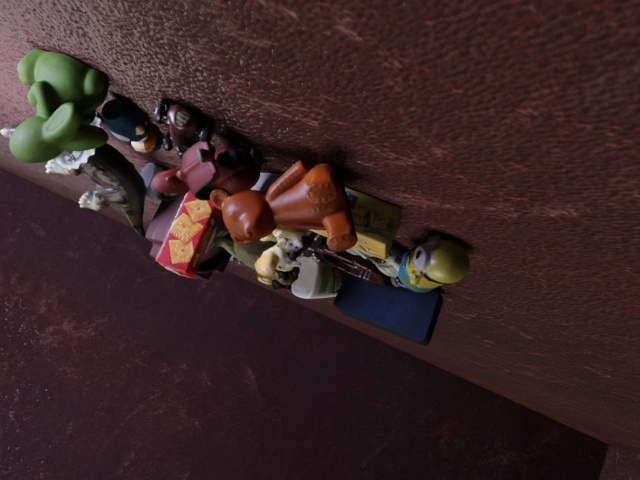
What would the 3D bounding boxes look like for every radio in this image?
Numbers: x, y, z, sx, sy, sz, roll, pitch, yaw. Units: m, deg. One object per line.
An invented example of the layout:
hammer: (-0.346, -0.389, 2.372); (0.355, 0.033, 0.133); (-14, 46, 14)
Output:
radio: (0.160, 0.141, 1.243); (0.230, 0.131, 0.073); (19, 167, 23)

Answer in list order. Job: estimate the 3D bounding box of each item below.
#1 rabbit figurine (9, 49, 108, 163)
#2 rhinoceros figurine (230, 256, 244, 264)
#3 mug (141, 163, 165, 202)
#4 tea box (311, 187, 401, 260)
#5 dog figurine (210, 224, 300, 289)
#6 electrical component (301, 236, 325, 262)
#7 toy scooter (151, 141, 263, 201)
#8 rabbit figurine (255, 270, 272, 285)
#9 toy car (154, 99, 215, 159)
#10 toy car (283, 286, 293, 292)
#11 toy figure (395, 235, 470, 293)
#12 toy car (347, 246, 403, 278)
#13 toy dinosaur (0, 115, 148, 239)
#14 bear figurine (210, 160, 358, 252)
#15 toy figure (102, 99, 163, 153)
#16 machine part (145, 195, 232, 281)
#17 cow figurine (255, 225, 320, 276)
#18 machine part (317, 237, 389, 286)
rabbit figurine: (-0.403, -0.188, 0.839); (0.159, 0.170, 0.121); (20, 168, 24)
rhinoceros figurine: (-0.211, 0.013, 1.472); (0.073, 0.112, 0.190); (26, 160, -16)
mug: (-0.374, -0.125, 1.279); (0.107, 0.080, 0.110); (25, 169, -37)
tea box: (0.040, -0.037, 0.866); (0.170, 0.068, 0.098); (23, 168, 14)
dog figurine: (-0.125, 0.010, 1.190); (0.190, 0.172, 0.121); (36, 128, -13)
electrical component: (-0.001, -0.005, 1.038); (0.045, 0.102, 0.078); (29, -167, -8)
toy scooter: (-0.158, -0.109, 0.817); (0.184, 0.075, 0.135); (-16, 170, -33)
rabbit figurine: (-0.090, 0.070, 1.488); (0.173, 0.122, 0.162); (8, 173, -10)
toy car: (-0.218, -0.163, 0.875); (0.089, 0.053, 0.202); (23, 167, -8)
toy car: (-0.065, 0.038, 1.284); (0.103, 0.161, 0.109); (-16, -166, -23)
toy figure: (0.186, 0.045, 0.909); (0.089, 0.082, 0.180); (6, 161, -5)
toy car: (0.117, 0.027, 1.021); (0.201, 0.056, 0.074); (32, 166, -29)
toy dinosaur: (-0.444, -0.135, 1.119); (0.192, 0.131, 0.404); (5, 149, 41)
bear figurine: (-0.057, -0.039, 0.769); (0.196, 0.132, 0.120); (-16, 121, 6)
toy figure: (-0.327, -0.193, 0.951); (0.064, 0.058, 0.154); (62, -178, 20)
machine part: (-0.288, -0.020, 1.261); (0.087, 0.201, 0.200); (9, 161, 39)
cow figurine: (-0.051, -0.001, 0.963); (0.098, 0.167, 0.068); (33, 160, -30)
machine part: (0.075, 0.038, 1.150); (0.179, 0.056, 0.179); (24, 169, 5)
